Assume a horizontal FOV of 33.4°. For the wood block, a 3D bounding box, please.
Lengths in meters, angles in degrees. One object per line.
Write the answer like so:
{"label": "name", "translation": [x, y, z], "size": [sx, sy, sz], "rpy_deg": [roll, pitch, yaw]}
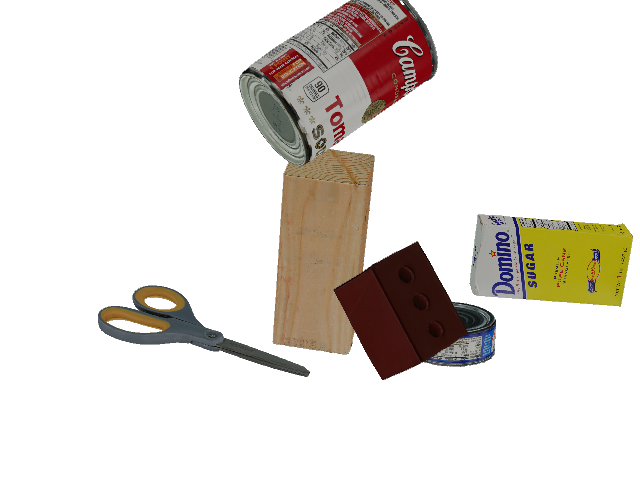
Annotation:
{"label": "wood block", "translation": [0.003, 0.011, 1.180], "size": [0.090, 0.206, 0.090], "rpy_deg": [8, 26, 6]}

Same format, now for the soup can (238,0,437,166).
{"label": "soup can", "translation": [0.010, -0.100, 0.642], "size": [0.102, 0.068, 0.069], "rpy_deg": [-36, 12, -16]}

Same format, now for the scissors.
{"label": "scissors", "translation": [-0.103, 0.080, 0.983], "size": [0.202, 0.016, 0.096], "rpy_deg": [9, 29, 4]}

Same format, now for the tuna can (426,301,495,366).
{"label": "tuna can", "translation": [0.121, 0.086, 0.997], "size": [0.086, 0.034, 0.086], "rpy_deg": [0, 16, 0]}

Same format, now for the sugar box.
{"label": "sugar box", "translation": [0.269, 0.024, 1.256], "size": [0.176, 0.093, 0.048], "rpy_deg": [3, 21, -1]}

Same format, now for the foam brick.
{"label": "foam brick", "translation": [0.057, 0.051, 0.767], "size": [0.052, 0.078, 0.051], "rpy_deg": [-26, -5, -40]}
